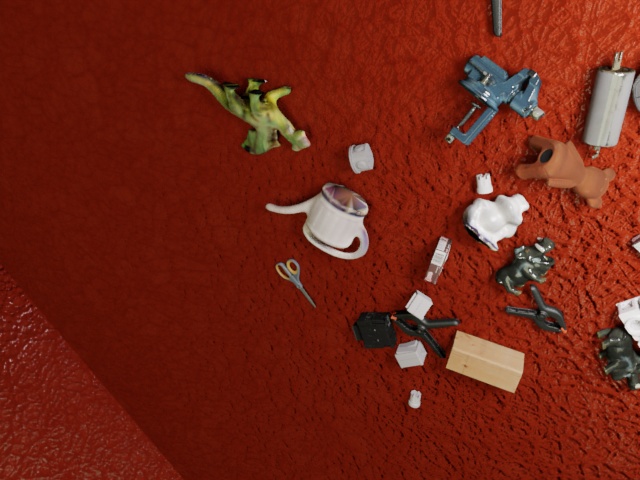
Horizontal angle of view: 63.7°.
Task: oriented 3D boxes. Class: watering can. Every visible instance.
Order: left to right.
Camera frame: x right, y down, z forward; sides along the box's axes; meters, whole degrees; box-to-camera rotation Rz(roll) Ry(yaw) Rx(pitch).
[{"bbox_3d":[0.005,-0.079,1.560,0.349,0.106,0.220,32,124,8],"label":"watering can"}]

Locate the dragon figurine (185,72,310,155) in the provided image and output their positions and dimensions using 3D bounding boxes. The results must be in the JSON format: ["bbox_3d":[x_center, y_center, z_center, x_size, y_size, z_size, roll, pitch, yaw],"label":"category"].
[{"bbox_3d":[-0.209,-0.356,1.526,0.412,0.125,0.237,17,130,19],"label":"dragon figurine"}]

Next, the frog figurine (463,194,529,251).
[{"bbox_3d":[0.465,-0.065,1.370,0.138,0.122,0.159,41,89,10],"label":"frog figurine"}]
